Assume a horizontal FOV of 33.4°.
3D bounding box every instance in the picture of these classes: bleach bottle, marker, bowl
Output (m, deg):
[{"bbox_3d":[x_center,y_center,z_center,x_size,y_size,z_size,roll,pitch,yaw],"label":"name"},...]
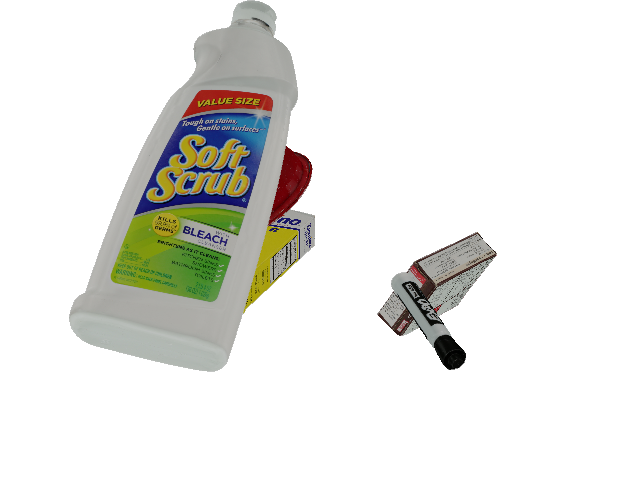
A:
[{"bbox_3d":[-0.077,-0.048,0.691,0.102,0.250,0.068,14,-23,-3],"label":"bleach bottle"},{"bbox_3d":[0.084,0.062,0.836,0.020,0.020,0.121,0,28,-18],"label":"marker"},{"bbox_3d":[-0.091,-0.053,0.941,0.162,0.055,0.162,-21,29,12],"label":"bowl"}]

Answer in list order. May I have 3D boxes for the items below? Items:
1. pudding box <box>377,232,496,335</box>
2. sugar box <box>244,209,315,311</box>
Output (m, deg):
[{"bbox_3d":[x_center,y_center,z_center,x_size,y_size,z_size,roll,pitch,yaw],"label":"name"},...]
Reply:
[{"bbox_3d":[0.124,0.046,1.125,0.113,0.039,0.090,-25,-26,-44],"label":"pudding box"},{"bbox_3d":[-0.082,0.013,1.135,0.093,0.048,0.176,13,31,21],"label":"sugar box"}]
